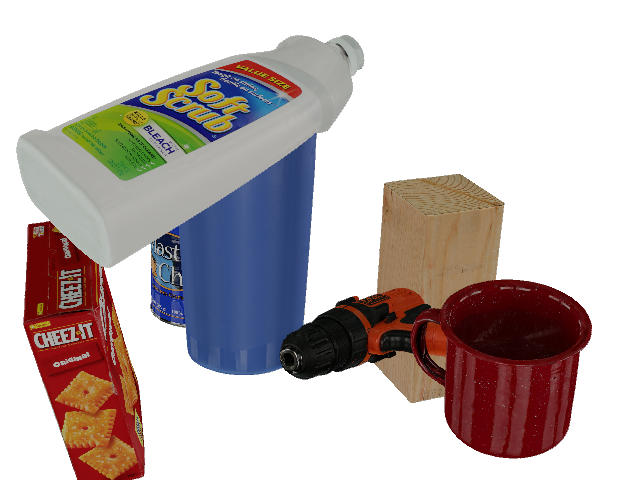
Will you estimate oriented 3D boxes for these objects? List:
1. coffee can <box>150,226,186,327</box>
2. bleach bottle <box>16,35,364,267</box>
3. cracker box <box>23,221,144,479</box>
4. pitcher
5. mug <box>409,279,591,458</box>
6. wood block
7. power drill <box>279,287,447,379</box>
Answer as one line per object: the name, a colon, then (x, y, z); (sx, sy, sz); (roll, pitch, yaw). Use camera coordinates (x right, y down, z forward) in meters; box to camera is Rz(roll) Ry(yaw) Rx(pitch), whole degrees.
coffee can: (-0.140, 0.013, 1.197); (0.103, 0.140, 0.103); (3, 24, -2)
bleach bottle: (-0.073, -0.082, 0.732); (0.250, 0.068, 0.103); (-35, 60, -29)
cracker box: (-0.227, 0.107, 1.038); (0.072, 0.214, 0.164); (-11, 35, -7)
pitcher: (-0.064, -0.009, 0.987); (0.149, 0.243, 0.145); (-4, 16, -20)
mug: (0.110, 0.080, 0.684); (0.117, 0.081, 0.093); (15, 34, 26)
wood block: (0.116, 0.048, 1.080); (0.090, 0.206, 0.091); (-8, 26, -22)
power drill: (0.083, 0.084, 0.860); (0.188, 0.057, 0.184); (9, 16, 35)
